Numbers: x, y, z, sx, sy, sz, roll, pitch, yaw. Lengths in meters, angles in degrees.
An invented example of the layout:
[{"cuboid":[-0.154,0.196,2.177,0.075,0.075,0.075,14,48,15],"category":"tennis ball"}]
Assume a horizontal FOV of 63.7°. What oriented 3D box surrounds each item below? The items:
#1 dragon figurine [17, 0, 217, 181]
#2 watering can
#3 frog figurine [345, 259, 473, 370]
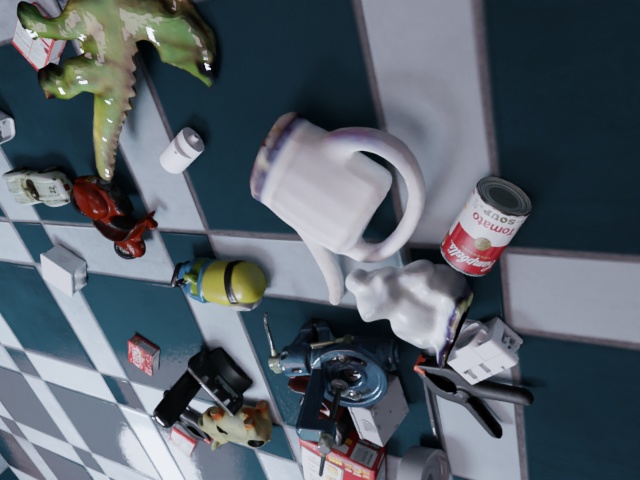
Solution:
[{"cuboid":[-0.257,-0.254,0.708,0.243,0.401,0.125,8,37,17],"category":"dragon figurine"},{"cuboid":[0.002,-0.035,0.697,0.225,0.106,0.340,34,-38,4],"category":"watering can"},{"cuboid":[0.117,0.078,0.694,0.160,0.125,0.134,25,-32,23],"category":"frog figurine"}]
